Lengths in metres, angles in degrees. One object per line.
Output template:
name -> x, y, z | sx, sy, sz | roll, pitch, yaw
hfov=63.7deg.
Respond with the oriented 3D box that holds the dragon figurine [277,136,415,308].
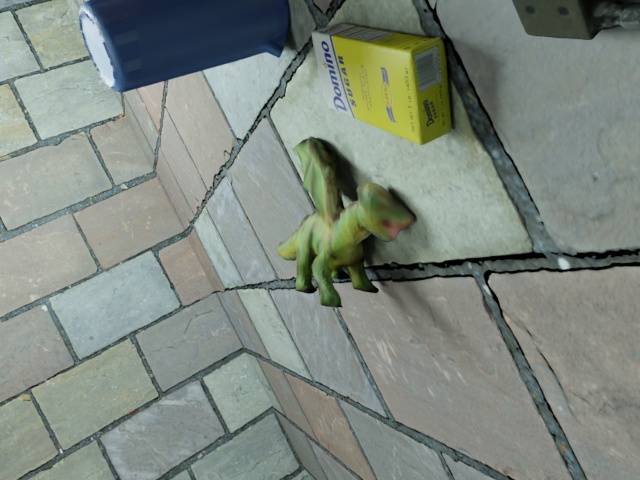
dragon figurine -> 0.002, -0.040, 0.803 | 0.413, 0.123, 0.240 | 22, 118, 58
